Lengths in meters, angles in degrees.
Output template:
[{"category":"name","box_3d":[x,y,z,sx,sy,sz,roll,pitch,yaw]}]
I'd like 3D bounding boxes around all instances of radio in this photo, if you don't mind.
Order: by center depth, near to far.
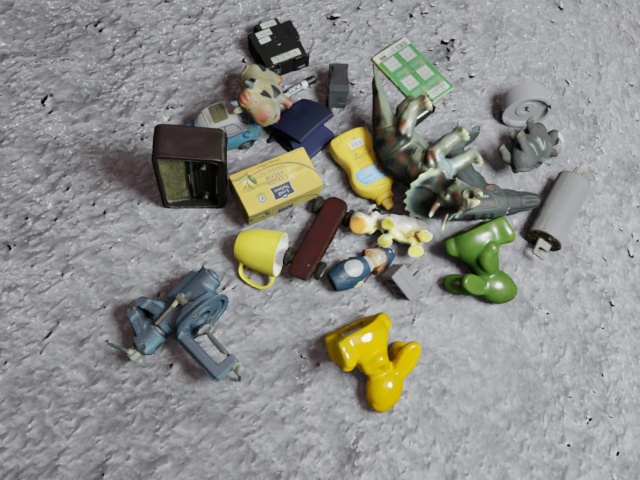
[{"category":"radio","box_3d":[-0.245,-0.133,1.039,0.131,0.229,0.073,2,72,-10]}]

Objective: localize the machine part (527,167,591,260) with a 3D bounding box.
[{"category":"machine part","box_3d":[0.516,-0.063,1.160,0.079,0.079,0.243,33,72,7]}]

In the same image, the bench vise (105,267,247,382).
[{"category":"bench vise","box_3d":[-0.239,0.175,0.988,0.223,0.128,0.241,-42,73,-17]}]

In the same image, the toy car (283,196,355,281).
[{"category":"toy car","box_3d":[-0.002,-0.003,1.105,0.089,0.053,0.202,24,66,8]}]

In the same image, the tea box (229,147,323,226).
[{"category":"tea box","box_3d":[-0.091,-0.110,1.103,0.170,0.068,0.098,-26,78,-17]}]

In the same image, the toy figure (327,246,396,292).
[{"category":"toy figure","box_3d":[0.090,0.054,1.093,0.154,0.058,0.064,-26,100,-15]}]

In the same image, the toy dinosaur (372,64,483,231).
[{"category":"toy dinosaur","box_3d":[0.187,-0.183,1.107,0.192,0.131,0.405,-44,63,2]}]

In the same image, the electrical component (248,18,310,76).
[{"category":"electrical component","box_3d":[-0.101,-0.448,1.250,0.115,0.058,0.134,-23,74,-14]}]

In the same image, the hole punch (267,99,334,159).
[{"category":"hole punch","box_3d":[-0.039,-0.249,1.172,0.116,0.092,0.142,42,76,13]}]

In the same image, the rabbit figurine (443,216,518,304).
[{"category":"rabbit figurine","box_3d":[0.334,0.056,1.084,0.159,0.121,0.170,-25,89,-20]}]

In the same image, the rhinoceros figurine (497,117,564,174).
[{"category":"rhinoceros figurine","box_3d":[0.470,-0.206,1.176,0.190,0.073,0.112,-34,82,-41]}]

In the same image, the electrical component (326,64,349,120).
[{"category":"electrical component","box_3d":[0.039,-0.330,1.212,0.048,0.074,0.119,1,67,-4]}]

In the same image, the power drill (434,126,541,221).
[{"category":"power drill","box_3d":[0.347,-0.140,1.178,0.232,0.086,0.207,-13,79,-9]}]

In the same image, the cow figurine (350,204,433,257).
[{"category":"cow figurine","box_3d":[0.146,-0.031,1.115,0.167,0.068,0.098,19,27,2]}]

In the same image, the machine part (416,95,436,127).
[{"category":"machine part","box_3d":[0.201,-0.273,1.222,0.139,0.039,0.084,-38,69,-3]}]

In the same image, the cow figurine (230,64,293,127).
[{"category":"cow figurine","box_3d":[-0.127,-0.305,1.126,0.127,0.085,0.195,24,32,-35]}]

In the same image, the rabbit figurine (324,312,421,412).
[{"category":"rabbit figurine","box_3d":[0.106,0.233,1.017,0.162,0.122,0.173,-21,88,-22]}]

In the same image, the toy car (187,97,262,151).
[{"category":"toy car","box_3d":[-0.209,-0.250,1.148,0.162,0.103,0.109,-18,72,-13]}]
